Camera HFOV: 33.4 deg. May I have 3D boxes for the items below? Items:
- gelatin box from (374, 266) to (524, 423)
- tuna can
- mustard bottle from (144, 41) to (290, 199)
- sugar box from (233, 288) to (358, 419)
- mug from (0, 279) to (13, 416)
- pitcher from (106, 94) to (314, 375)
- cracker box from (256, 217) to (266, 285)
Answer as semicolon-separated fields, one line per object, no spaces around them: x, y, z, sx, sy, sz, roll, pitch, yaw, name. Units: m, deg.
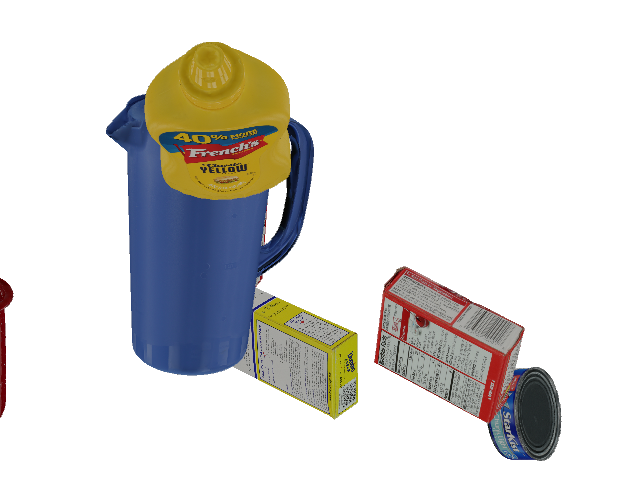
0.079;0.066;0.674;0.089;0.073;0.030;27;52;23;gelatin box
0.189;0.161;0.991;0.034;0.086;0.085;-9;-6;38;tuna can
-0.068;-0.083;0.722;0.096;0.058;0.192;-2;-16;-2;mustard bottle
-0.039;0.113;1.143;0.176;0.093;0.048;24;38;37;sugar box
-0.241;0.073;0.635;0.093;0.081;0.117;19;24;36;mug
-0.102;-0.008;0.963;0.149;0.243;0.144;12;22;17;pitcher
-0.163;-0.042;1.538;0.164;0.214;0.072;9;22;10;cracker box
